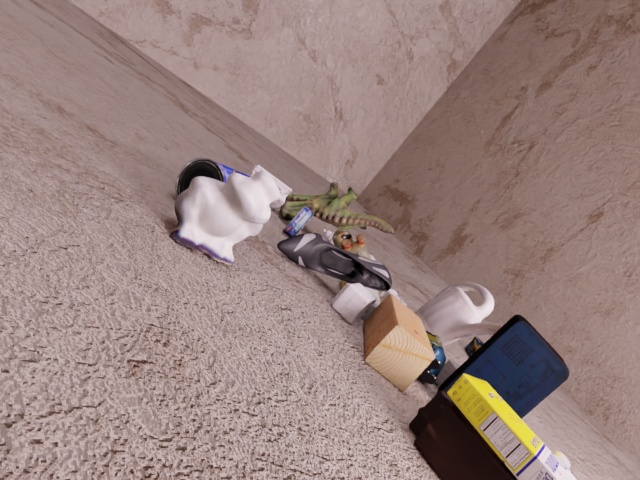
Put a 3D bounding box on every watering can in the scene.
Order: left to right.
[{"bbox_3d":[0.328,0.199,1.251,0.103,0.224,0.351,56,6,-13],"label":"watering can"}]

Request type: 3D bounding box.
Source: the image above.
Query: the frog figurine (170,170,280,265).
[{"bbox_3d":[-0.145,-0.056,0.811,0.136,0.159,0.124,37,7,-19],"label":"frog figurine"}]

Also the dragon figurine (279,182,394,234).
[{"bbox_3d":[0.004,-0.074,1.475,0.244,0.120,0.414,-11,22,-25],"label":"dragon figurine"}]
